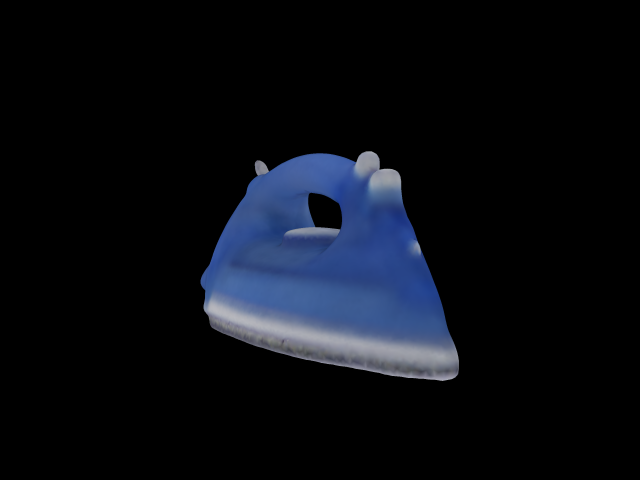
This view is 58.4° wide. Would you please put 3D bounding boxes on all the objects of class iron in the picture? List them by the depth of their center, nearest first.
[{"bbox_3d":[0.004,0.001,0.400,0.119,0.141,0.257,0,0,-31],"label":"iron"}]
